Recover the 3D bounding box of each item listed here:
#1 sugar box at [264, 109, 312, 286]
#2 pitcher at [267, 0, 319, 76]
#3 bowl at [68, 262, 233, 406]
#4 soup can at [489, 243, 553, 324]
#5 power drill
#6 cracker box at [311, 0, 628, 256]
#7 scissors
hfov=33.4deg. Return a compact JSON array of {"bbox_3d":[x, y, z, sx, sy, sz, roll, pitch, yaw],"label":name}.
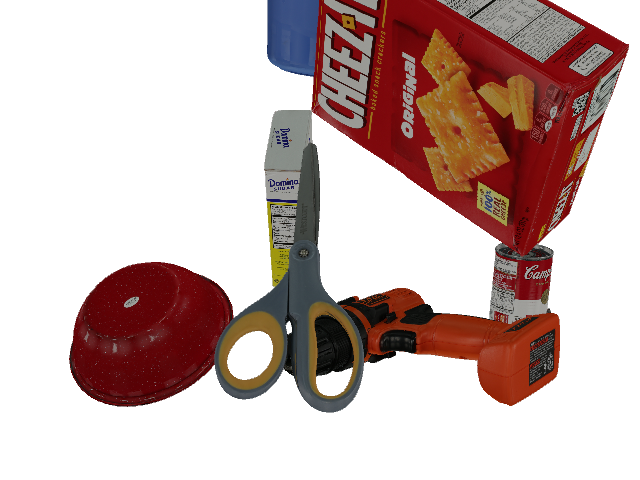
[{"bbox_3d":[-0.031,-0.041,1.111,0.048,0.093,0.176,1,-43,6],"label":"sugar box"},{"bbox_3d":[0.022,-0.260,0.882,0.145,0.243,0.149,8,19,10],"label":"pitcher"},{"bbox_3d":[-0.165,0.072,0.981,0.162,0.162,0.055,0,-43,19],"label":"bowl"},{"bbox_3d":[0.238,0.059,1.268,0.068,0.102,0.068,2,15,-1],"label":"soup can"},{"bbox_3d":[0.083,0.084,0.860,0.188,0.057,0.184,9,16,35],"label":"power drill"},{"bbox_3d":[0.093,-0.112,0.763,0.214,0.164,0.072,36,56,23],"label":"cracker box"},{"bbox_3d":[-0.027,0.021,0.660,0.096,0.202,0.016,-13,-38,-5],"label":"scissors"}]
